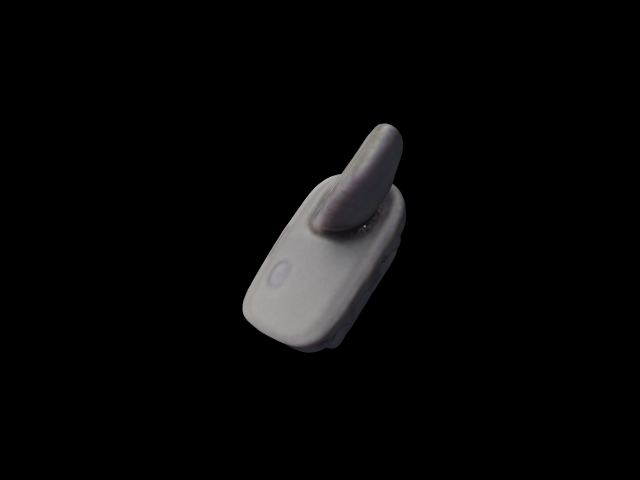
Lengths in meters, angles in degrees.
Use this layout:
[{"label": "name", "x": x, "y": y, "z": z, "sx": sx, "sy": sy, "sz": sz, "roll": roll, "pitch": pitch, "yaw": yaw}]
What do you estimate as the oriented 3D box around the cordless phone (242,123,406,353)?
[{"label": "cordless phone", "x": 0.004, "y": 0.001, "z": 0.400, "sx": 0.094, "sy": 0.185, "sz": 0.148, "roll": 27, "pitch": 76, "yaw": 8}]
